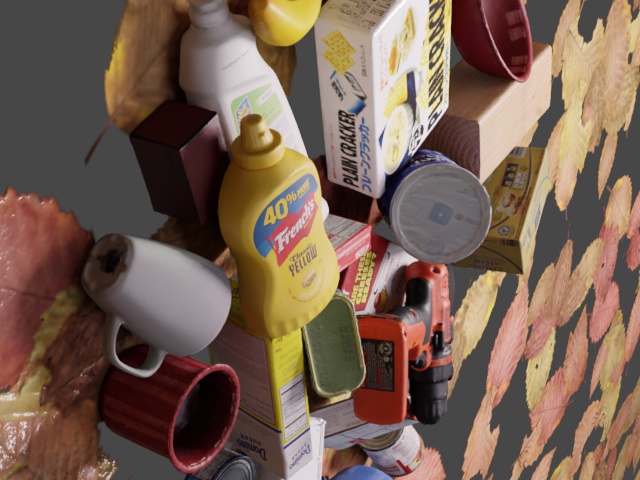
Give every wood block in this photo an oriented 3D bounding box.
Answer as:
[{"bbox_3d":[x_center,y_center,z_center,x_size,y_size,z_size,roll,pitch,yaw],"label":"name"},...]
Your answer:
[{"bbox_3d":[0.196,-0.160,1.283,0.205,0.091,0.090,-45,140,-41],"label":"wood block"}]

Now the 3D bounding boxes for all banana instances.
[{"bbox_3d":[-0.027,-0.197,0.882,0.197,0.037,0.069,-72,151,-58],"label":"banana"}]

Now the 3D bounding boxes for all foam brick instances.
[{"bbox_3d":[-0.106,-0.061,0.841,0.051,0.053,0.078,-50,145,-36],"label":"foam brick"}]

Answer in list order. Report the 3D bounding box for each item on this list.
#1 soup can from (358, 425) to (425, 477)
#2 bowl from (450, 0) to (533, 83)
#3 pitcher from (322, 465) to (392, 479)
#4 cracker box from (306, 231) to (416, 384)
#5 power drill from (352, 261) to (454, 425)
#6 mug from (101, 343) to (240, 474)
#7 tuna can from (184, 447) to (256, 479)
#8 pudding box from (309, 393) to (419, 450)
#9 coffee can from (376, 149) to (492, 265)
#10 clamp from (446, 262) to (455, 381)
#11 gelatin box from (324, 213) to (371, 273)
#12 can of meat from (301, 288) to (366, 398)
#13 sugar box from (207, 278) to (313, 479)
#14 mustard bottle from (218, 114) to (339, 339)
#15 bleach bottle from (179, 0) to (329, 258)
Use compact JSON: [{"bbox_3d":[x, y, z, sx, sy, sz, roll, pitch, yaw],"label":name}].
[{"bbox_3d":[0.085,0.247,1.329,0.068,0.069,0.102,-62,149,-19],"label":"soup can"},{"bbox_3d":[0.189,-0.251,1.222,0.161,0.055,0.162,30,53,-52],"label":"bowl"},{"bbox_3d":[0.000,0.335,1.181,0.242,0.145,0.149,-26,139,-58],"label":"pitcher"},{"bbox_3d":[0.038,0.075,1.151,0.213,0.072,0.164,21,86,-60],"label":"cracker box"},{"bbox_3d":[0.090,0.125,1.096,0.187,0.057,0.184,-26,115,-66],"label":"power drill"},{"bbox_3d":[-0.120,0.137,0.892,0.117,0.082,0.093,24,84,-61],"label":"mug"},{"bbox_3d":[-0.100,0.245,1.036,0.086,0.034,0.086,-36,134,-48],"label":"tuna can"},{"bbox_3d":[0.043,0.198,1.185,0.090,0.114,0.039,29,41,-61],"label":"pudding box"},{"bbox_3d":[0.117,-0.038,1.133,0.140,0.102,0.103,-104,-155,-78],"label":"coffee can"},{"bbox_3d":[0.147,0.112,1.396,0.164,0.036,0.210,-5,107,-60],"label":"clamp"},{"bbox_3d":[-0.007,0.001,1.011,0.073,0.089,0.030,-35,135,-49],"label":"gelatin box"},{"bbox_3d":[0.000,0.086,0.987,0.057,0.084,0.102,-15,106,-13],"label":"can of meat"},{"bbox_3d":[-0.056,0.130,0.985,0.048,0.093,0.176,-35,135,-33],"label":"sugar box"},{"bbox_3d":[-0.037,-0.017,0.864,0.096,0.058,0.191,-40,135,-31],"label":"mustard bottle"},{"bbox_3d":[-0.060,-0.097,0.895,0.102,0.068,0.251,-50,142,-35],"label":"bleach bottle"}]
